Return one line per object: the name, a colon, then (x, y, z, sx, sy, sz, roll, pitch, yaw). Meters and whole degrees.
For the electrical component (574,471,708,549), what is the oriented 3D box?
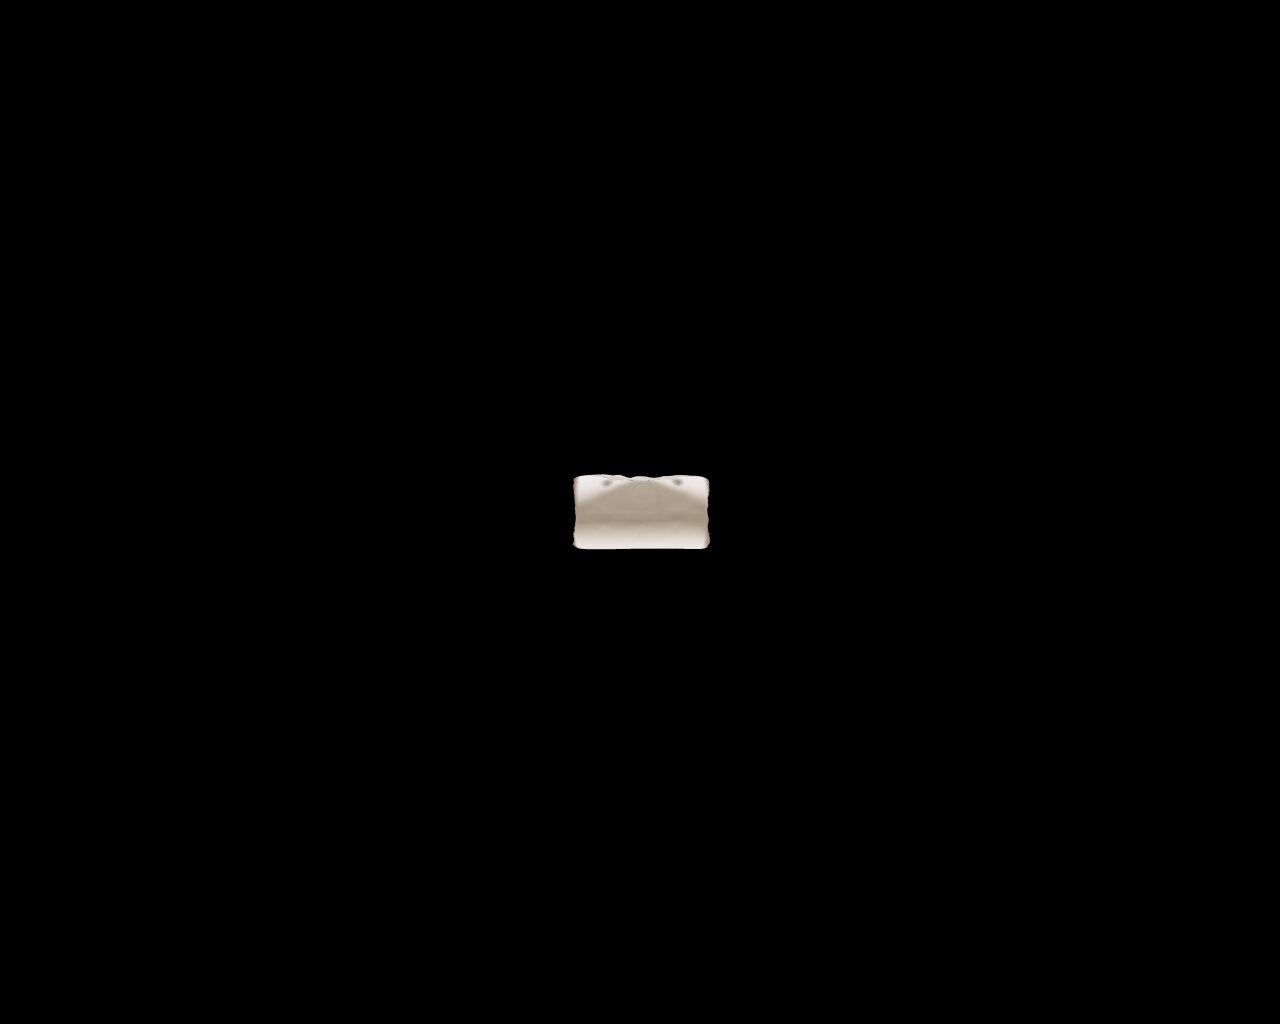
electrical component: (0.001, -0.003, 0.650, 0.077, 0.044, 0.079, 0, 8, 0)
